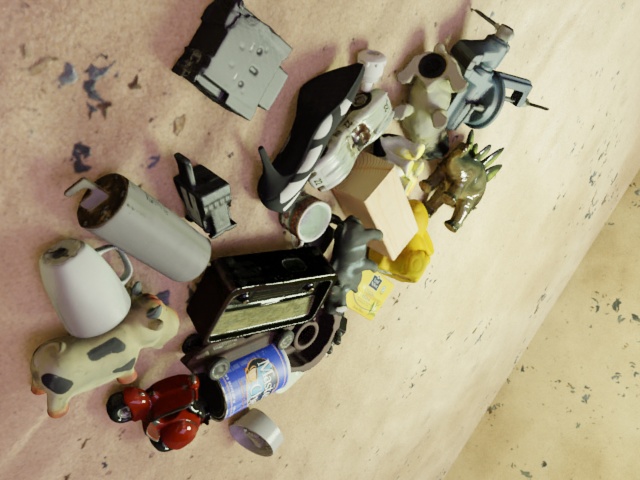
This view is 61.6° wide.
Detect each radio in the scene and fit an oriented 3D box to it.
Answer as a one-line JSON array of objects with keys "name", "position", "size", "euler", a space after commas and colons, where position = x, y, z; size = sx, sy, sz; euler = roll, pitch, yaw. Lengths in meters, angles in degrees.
[{"name": "radio", "position": [-0.087, 0.085, 0.871], "size": [0.229, 0.073, 0.131], "euler": [-7, 138, -42]}]

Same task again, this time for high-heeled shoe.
[{"name": "high-heeled shoe", "position": [-0.004, -0.151, 0.830], "size": [0.249, 0.086, 0.145], "euler": [-42, 145, -13]}]

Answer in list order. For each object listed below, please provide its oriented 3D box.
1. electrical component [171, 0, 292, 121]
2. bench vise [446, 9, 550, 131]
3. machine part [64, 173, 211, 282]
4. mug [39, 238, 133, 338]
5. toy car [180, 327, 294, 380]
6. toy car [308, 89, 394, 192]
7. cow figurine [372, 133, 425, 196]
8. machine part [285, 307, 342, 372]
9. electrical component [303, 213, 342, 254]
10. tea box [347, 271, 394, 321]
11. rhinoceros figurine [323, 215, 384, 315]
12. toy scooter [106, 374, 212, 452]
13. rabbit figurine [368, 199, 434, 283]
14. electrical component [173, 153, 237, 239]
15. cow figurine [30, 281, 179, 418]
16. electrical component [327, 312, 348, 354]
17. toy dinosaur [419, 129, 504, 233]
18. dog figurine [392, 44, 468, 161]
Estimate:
[{"name": "electrical component", "position": [-0.101, -0.222, 0.679], "size": [0.134, 0.058, 0.115], "euler": [25, 98, -54]}, {"name": "bench vise", "position": [0.343, -0.311, 1.064], "size": [0.240, 0.129, 0.223], "euler": [2, 123, -31]}, {"name": "machine part", "position": [-0.216, -0.011, 0.683], "size": [0.079, 0.079, 0.243], "euler": [-52, 143, -7]}, {"name": "mug", "position": [-0.280, 0.046, 0.652], "size": [0.109, 0.081, 0.107], "euler": [-46, 140, -33]}, {"name": "toy car", "position": [-0.136, 0.168, 0.901], "size": [0.202, 0.089, 0.053], "euler": [-14, 126, -42]}, {"name": "toy car", "position": [0.049, -0.167, 0.896], "size": [0.202, 0.056, 0.073], "euler": [-51, 144, -11]}, {"name": "cow figurine", "position": [0.140, -0.138, 1.010], "size": [0.068, 0.098, 0.167], "euler": [-56, 163, -12]}, {"name": "machine part", "position": [-0.037, 0.179, 1.054], "size": [0.179, 0.056, 0.179], "euler": [-28, 134, -34]}, {"name": "electrical component", "position": [-0.001, -0.004, 0.969], "size": [0.102, 0.045, 0.078], "euler": [-54, 143, -5]}, {"name": "tea box", "position": [0.077, 0.095, 1.115], "size": [0.098, 0.068, 0.169], "euler": [-57, 143, -1]}, {"name": "rhinoceros figurine", "position": [0.048, 0.049, 0.969], "size": [0.112, 0.073, 0.190], "euler": [-23, 133, -47]}, {"name": "toy scooter", "position": [-0.230, 0.266, 0.850], "size": [0.135, 0.075, 0.183], "euler": [-28, 136, 3]}, {"name": "rabbit figurine", "position": [0.196, 0.002, 1.151], "size": [0.162, 0.122, 0.173], "euler": [27, 73, -59]}, {"name": "electrical component", "position": [-0.157, -0.068, 0.715], "size": [0.048, 0.075, 0.119], "euler": [-32, 135, -30]}, {"name": "cow figurine", "position": [-0.279, 0.135, 0.712], "size": [0.195, 0.086, 0.127], "euler": [-22, 141, -38]}, {"name": "electrical component", "position": [0.034, 0.195, 1.147], "size": [0.063, 0.021, 0.094], "euler": [-54, -165, 37]}, {"name": "toy dinosaur", "position": [0.318, -0.117, 1.186], "size": [0.198, 0.105, 0.471], "euler": [-48, 161, -5]}, {"name": "dog figurine", "position": [0.210, -0.250, 1.010], "size": [0.172, 0.121, 0.190], "euler": [-62, 162, 0]}]
